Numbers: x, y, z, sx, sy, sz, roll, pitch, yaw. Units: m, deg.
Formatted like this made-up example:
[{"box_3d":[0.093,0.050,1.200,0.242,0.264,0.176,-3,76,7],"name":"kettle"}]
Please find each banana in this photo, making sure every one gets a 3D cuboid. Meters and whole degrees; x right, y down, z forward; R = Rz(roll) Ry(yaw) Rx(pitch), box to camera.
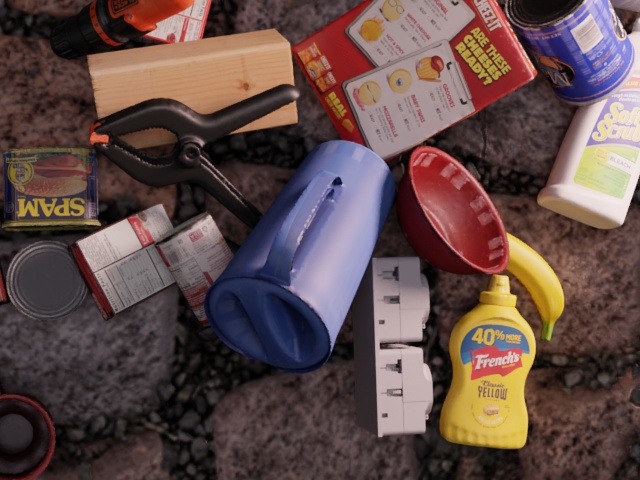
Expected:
[{"box_3d":[0.216,0.030,1.229,0.198,0.037,0.069,42,81,-6],"name":"banana"}]

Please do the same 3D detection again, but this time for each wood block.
[{"box_3d":[-0.136,-0.160,1.135,0.206,0.090,0.091,-10,113,-10],"name":"wood block"}]

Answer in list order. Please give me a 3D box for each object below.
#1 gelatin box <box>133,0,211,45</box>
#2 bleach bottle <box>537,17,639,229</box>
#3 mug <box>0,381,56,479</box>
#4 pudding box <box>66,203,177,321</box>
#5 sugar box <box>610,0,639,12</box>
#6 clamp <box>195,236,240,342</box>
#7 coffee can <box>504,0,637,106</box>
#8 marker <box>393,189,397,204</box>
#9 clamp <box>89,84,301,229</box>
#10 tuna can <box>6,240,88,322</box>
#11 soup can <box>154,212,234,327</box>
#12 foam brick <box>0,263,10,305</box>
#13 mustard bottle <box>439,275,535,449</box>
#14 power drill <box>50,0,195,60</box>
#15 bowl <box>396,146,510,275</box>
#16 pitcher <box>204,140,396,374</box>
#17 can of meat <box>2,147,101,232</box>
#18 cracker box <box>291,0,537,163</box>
[{"box_3d":[-0.169,-0.250,1.178,0.089,0.030,0.073,14,83,-9],"name":"gelatin box"},{"box_3d":[0.341,-0.145,1.249,0.102,0.068,0.251,21,81,-9],"name":"bleach bottle"},{"box_3d":[-0.323,0.191,1.102,0.093,0.081,0.117,-23,92,-10],"name":"mug"},{"box_3d":[-0.199,0.022,1.138,0.113,0.039,0.090,-29,94,-30],"name":"pudding box"},{"box_3d":[0.316,-0.309,1.235,0.176,0.093,0.048,12,84,-10],"name":"sugar box"},{"box_3d":[-0.058,0.044,1.180,0.171,0.039,0.120,-6,93,-8],"name":"clamp"},{"box_3d":[0.281,-0.232,1.189,0.103,0.103,0.140,-55,134,-8],"name":"coffee can"},{"box_3d":[0.042,-0.018,1.209,0.121,0.020,0.020,-39,94,-10],"name":"marker"},{"box_3d":[-0.130,-0.086,1.096,0.209,0.036,0.165,1,116,-13],"name":"clamp"},{"box_3d":[-0.290,0.044,1.139,0.086,0.034,0.086,1,87,-10],"name":"tuna can"},{"box_3d":[-0.120,0.030,1.117,0.068,0.068,0.102,-31,99,-10],"name":"soup can"},{"box_3d":[-0.355,0.046,1.106,0.053,0.078,0.051,-12,88,-11],"name":"foam brick"},{"box_3d":[0.193,0.135,1.205,0.096,0.058,0.191,7,89,-4],"name":"mustard bottle"},{"box_3d":[-0.224,-0.299,1.133,0.185,0.057,0.187,-17,80,25],"name":"power drill"},{"box_3d":[0.133,-0.021,1.155,0.055,0.162,0.162,-37,95,31],"name":"bowl"},{"box_3d":[-0.007,0.001,1.085,0.145,0.149,0.242,50,45,-23],"name":"pitcher"},{"box_3d":[-0.285,-0.054,1.135,0.102,0.057,0.084,-1,85,-11],"name":"can of meat"},{"box_3d":[0.102,-0.193,1.159,0.214,0.072,0.164,-29,93,19],"name":"cracker box"}]
